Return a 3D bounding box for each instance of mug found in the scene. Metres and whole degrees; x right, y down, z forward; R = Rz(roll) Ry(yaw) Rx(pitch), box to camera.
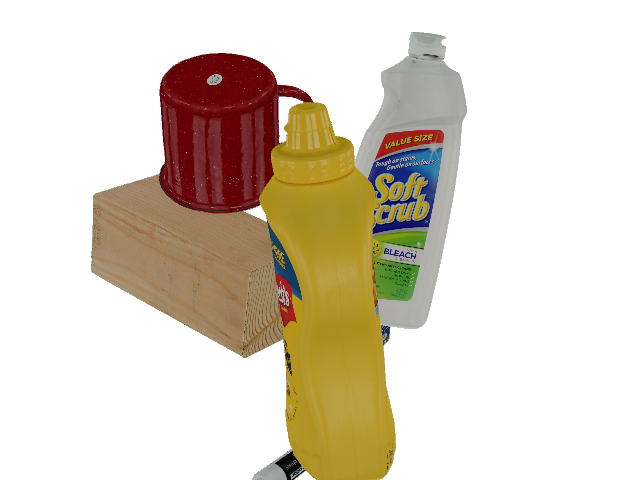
[{"bbox_3d":[-0.058,-0.080,0.755,0.117,0.081,0.093,-7,39,-10],"label":"mug"}]

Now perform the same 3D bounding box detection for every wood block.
[{"bbox_3d":[-0.114,0.019,1.006,0.206,0.090,0.090,24,30,33],"label":"wood block"}]

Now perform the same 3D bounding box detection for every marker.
[{"bbox_3d":[0.000,0.144,0.754,0.020,0.020,0.120,0,21,45],"label":"marker"}]

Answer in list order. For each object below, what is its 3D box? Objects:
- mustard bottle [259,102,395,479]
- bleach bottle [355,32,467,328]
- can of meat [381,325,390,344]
[{"bbox_3d":[0.003,0.023,0.551,0.058,0.192,0.096,-7,22,-5],"label":"mustard bottle"},{"bbox_3d":[0.066,-0.054,0.925,0.102,0.251,0.068,10,16,8],"label":"bleach bottle"},{"bbox_3d":[0.031,0.066,1.178,0.102,0.084,0.057,15,28,26],"label":"can of meat"}]
